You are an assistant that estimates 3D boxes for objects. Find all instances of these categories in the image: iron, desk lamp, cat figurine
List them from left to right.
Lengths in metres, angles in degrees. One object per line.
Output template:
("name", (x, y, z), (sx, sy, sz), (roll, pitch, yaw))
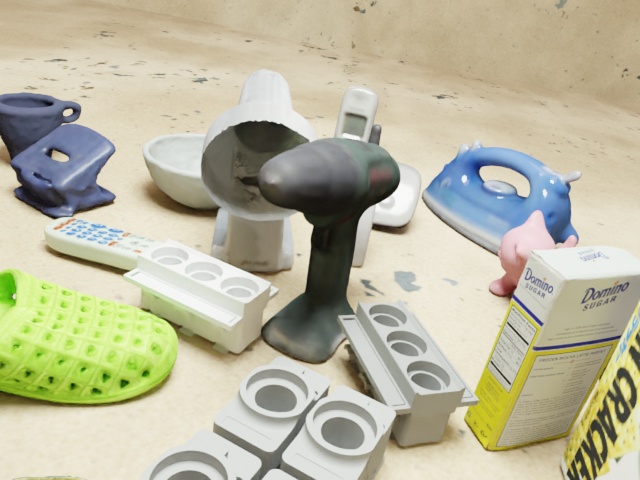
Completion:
("desk lamp", (-0.070, -0.070, 0.639), (0.118, 0.213, 0.203), (6, 27, -10))
("iron", (0.263, -0.078, 0.857), (0.119, 0.141, 0.257), (-13, 35, -39))
("cat figurine", (0.260, 0.022, 0.686), (0.128, 0.118, 0.067), (-5, 30, -28))

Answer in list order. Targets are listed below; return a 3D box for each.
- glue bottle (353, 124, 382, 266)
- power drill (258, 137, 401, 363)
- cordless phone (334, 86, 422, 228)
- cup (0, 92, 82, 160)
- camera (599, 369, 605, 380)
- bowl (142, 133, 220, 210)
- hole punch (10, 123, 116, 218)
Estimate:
("glue bottle", (0.053, -0.058, 0.706), (0.037, 0.173, 0.078), (7, 27, -6))
("power drill", (0.005, 0.002, 0.531), (0.075, 0.208, 0.230), (21, 28, 19))
("cordless phone", (0.078, -0.116, 0.815), (0.147, 0.185, 0.094), (12, 27, 3))
("cup", (-0.398, -0.153, 0.813), (0.118, 0.095, 0.091), (-15, 36, -41))
("camera", (0.310, 0.103, 0.566), (0.142, 0.101, 0.137), (26, 30, 28))
("bowl", (-0.160, -0.088, 0.796), (0.167, 0.075, 0.167), (9, 27, -4))
("hole punch", (-0.322, -0.091, 0.722), (0.108, 0.091, 0.101), (24, 29, 25))
